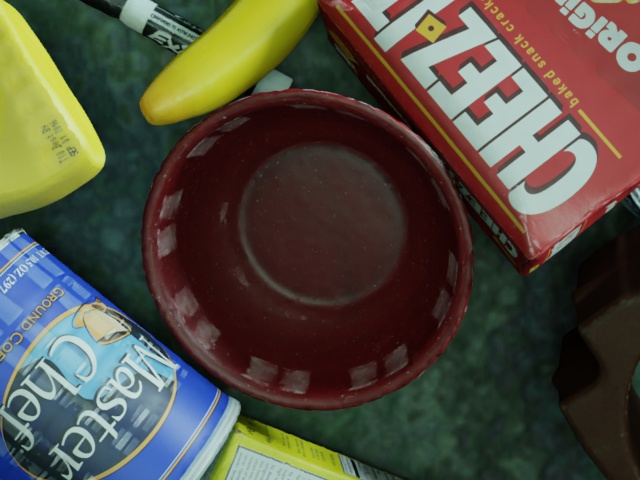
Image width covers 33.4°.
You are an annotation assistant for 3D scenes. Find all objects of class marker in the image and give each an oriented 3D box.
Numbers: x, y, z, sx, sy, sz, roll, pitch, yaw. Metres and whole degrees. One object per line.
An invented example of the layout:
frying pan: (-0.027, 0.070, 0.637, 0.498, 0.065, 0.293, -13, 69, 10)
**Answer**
marker: (-0.071, -0.104, 0.547, 0.121, 0.020, 0.020, 29, 94, -5)

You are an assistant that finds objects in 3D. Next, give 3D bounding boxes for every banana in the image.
banana: (-0.024, -0.138, 0.528, 0.069, 0.037, 0.198, 21, 84, -9)

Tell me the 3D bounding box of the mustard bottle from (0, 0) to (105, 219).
mustard bottle: (-0.199, -0.023, 0.476, 0.191, 0.058, 0.096, -33, 84, 1)

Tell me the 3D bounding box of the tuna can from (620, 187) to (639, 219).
tuna can: (0.193, -0.046, 0.557, 0.086, 0.034, 0.086, 0, 96, -3)

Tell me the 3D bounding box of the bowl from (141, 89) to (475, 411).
bowl: (-0.003, 0.001, 0.530, 0.162, 0.055, 0.162, 3, 109, 10)

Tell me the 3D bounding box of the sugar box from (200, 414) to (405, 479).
sugar box: (0.016, 0.167, 0.563, 0.176, 0.048, 0.093, 24, 95, -10)

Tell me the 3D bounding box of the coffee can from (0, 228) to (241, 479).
coffee can: (-0.125, 0.077, 0.521, 0.140, 0.103, 0.103, 40, 93, -5)

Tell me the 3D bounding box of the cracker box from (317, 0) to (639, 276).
cracker box: (0.131, -0.113, 0.509, 0.213, 0.072, 0.164, -38, 79, 1)
